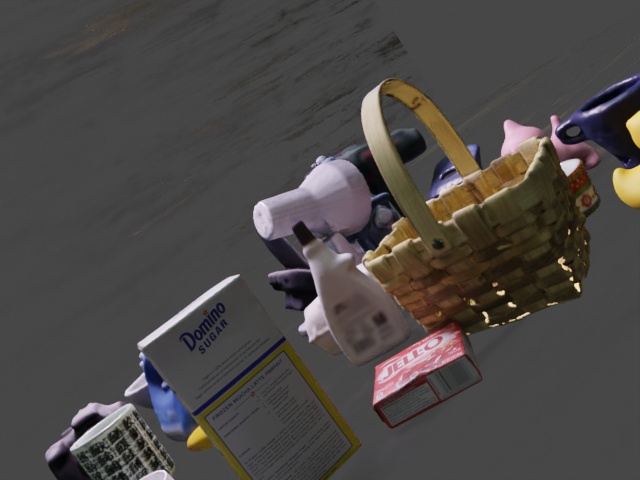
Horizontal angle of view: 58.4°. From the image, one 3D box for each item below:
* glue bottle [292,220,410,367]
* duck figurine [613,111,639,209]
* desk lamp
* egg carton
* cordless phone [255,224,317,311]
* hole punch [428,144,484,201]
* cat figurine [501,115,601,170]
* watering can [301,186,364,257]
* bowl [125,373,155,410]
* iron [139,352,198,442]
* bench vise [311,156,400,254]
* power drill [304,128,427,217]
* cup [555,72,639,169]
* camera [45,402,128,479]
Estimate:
[{"bbox_3d":[0.023,0.051,0.627,0.078,0.173,0.037,-33,7,14],"label":"glue bottle"},{"bbox_3d":[0.316,-0.084,0.527,0.104,0.086,0.078,-29,8,39],"label":"duck figurine"},{"bbox_3d":[0.008,0.003,0.875,0.204,0.213,0.117,-39,8,-35],"label":"desk lamp"},{"bbox_3d":[0.049,0.081,0.741,0.107,0.069,0.151,-29,9,41],"label":"egg carton"},{"bbox_3d":[-0.068,0.040,1.116,0.094,0.185,0.147,-37,7,-23],"label":"cordless phone"},{"bbox_3d":[0.248,-0.107,1.023,0.108,0.091,0.101,-27,10,47],"label":"hole punch"},{"bbox_3d":[0.293,-0.119,0.761,0.128,0.118,0.067,-37,7,-25],"label":"cat figurine"},{"bbox_3d":[0.021,-0.031,1.152,0.101,0.194,0.172,-35,7,-5],"label":"watering can"},{"bbox_3d":[-0.258,0.250,1.026,0.167,0.075,0.167,-34,6,5],"label":"bowl"},{"bbox_3d":[-0.210,0.202,0.835,0.119,0.141,0.257,-40,8,-39],"label":"iron"},{"bbox_3d":[0.079,-0.062,0.971,0.122,0.220,0.207,-38,7,-25],"label":"bench vise"},{"bbox_3d":[0.114,-0.091,1.057,0.229,0.208,0.075,-34,7,2],"label":"power drill"},{"bbox_3d":[0.337,-0.119,0.645,0.117,0.095,0.092,-29,8,38],"label":"cup"},{"bbox_3d":[-0.356,0.320,0.886,0.143,0.101,0.136,-36,7,-13],"label":"camera"}]
